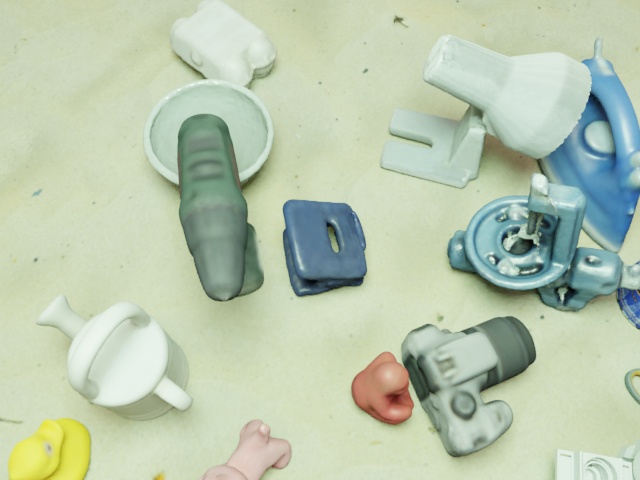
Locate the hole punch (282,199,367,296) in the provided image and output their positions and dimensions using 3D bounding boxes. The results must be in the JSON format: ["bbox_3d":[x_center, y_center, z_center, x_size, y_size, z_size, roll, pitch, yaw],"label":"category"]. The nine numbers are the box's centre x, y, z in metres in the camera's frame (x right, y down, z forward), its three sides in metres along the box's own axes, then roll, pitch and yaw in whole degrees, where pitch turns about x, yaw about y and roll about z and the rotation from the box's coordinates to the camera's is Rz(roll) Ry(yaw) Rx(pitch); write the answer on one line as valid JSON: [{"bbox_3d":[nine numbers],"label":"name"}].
[{"bbox_3d":[0.006,0.002,0.698,0.101,0.091,0.108,-11,67,-7],"label":"hole punch"}]

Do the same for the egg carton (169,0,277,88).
[{"bbox_3d":[-0.142,-0.279,0.829,0.150,0.069,0.107,39,70,14],"label":"egg carton"}]

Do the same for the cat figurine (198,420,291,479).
[{"bbox_3d":[-0.084,0.241,0.574,0.067,0.118,0.128,30,68,11],"label":"cat figurine"}]

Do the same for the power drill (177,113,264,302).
[{"bbox_3d":[-0.109,-0.013,0.636,0.075,0.208,0.229,-11,67,-7],"label":"power drill"}]

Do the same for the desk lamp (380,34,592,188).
[{"bbox_3d":[0.192,-0.155,0.709,0.203,0.213,0.118,13,66,4],"label":"desk lamp"}]

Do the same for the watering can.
[{"bbox_3d":[-0.208,0.119,0.582,0.173,0.194,0.101,10,66,2],"label":"watering can"}]

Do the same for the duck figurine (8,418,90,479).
[{"bbox_3d":[-0.289,0.232,0.587,0.077,0.086,0.105,21,67,7],"label":"duck figurine"}]

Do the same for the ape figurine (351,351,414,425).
[{"bbox_3d":[0.074,0.159,0.631,0.076,0.092,0.078,7,66,1],"label":"ape figurine"}]

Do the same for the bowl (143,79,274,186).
[{"bbox_3d":[-0.142,-0.125,0.758,0.167,0.075,0.167,1,66,-2],"label":"bowl"}]

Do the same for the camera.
[{"bbox_3d":[0.178,0.148,0.636,0.137,0.101,0.143,-20,68,-11],"label":"camera"}]

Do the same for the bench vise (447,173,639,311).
[{"bbox_3d":[0.265,-0.006,0.642,0.207,0.220,0.121,0,66,-2],"label":"bench vise"}]

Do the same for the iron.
[{"bbox_3d":[0.369,-0.126,0.742,0.118,0.141,0.258,-9,67,-6],"label":"iron"}]
